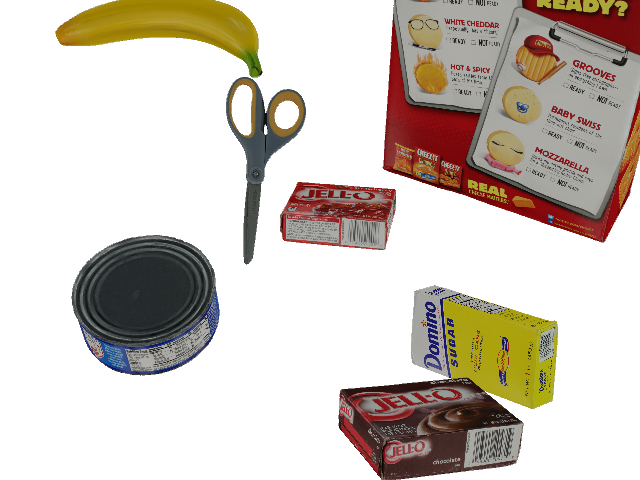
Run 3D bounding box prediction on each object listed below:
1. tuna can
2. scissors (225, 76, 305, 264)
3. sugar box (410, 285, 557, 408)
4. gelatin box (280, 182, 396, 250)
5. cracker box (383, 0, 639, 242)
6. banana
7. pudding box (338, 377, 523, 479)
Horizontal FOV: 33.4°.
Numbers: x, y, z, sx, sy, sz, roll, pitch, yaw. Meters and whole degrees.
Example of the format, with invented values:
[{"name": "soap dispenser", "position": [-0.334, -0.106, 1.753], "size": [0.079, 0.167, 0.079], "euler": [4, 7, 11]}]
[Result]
[{"name": "tuna can", "position": [-0.104, 0.039, 0.646], "size": [0.086, 0.086, 0.034], "euler": [0, -43, 4]}, {"name": "scissors", "position": [-0.052, -0.080, 1.150], "size": [0.096, 0.202, 0.016], "euler": [-9, -7, -11]}, {"name": "sugar box", "position": [0.179, 0.116, 1.197], "size": [0.177, 0.093, 0.048], "euler": [14, 19, 42]}, {"name": "gelatin box", "position": [0.016, -0.023, 0.902], "size": [0.089, 0.030, 0.073], "euler": [5, 24, 9]}, {"name": "cracker box", "position": [0.131, -0.120, 0.676], "size": [0.164, 0.214, 0.072], "euler": [20, 45, 21]}, {"name": "banana", "position": [-0.135, -0.188, 0.940], "size": [0.198, 0.037, 0.069], "euler": [10, 47, 16]}, {"name": "pudding box", "position": [0.080, 0.138, 0.797], "size": [0.113, 0.039, 0.090], "euler": [-1, 16, -20]}]
